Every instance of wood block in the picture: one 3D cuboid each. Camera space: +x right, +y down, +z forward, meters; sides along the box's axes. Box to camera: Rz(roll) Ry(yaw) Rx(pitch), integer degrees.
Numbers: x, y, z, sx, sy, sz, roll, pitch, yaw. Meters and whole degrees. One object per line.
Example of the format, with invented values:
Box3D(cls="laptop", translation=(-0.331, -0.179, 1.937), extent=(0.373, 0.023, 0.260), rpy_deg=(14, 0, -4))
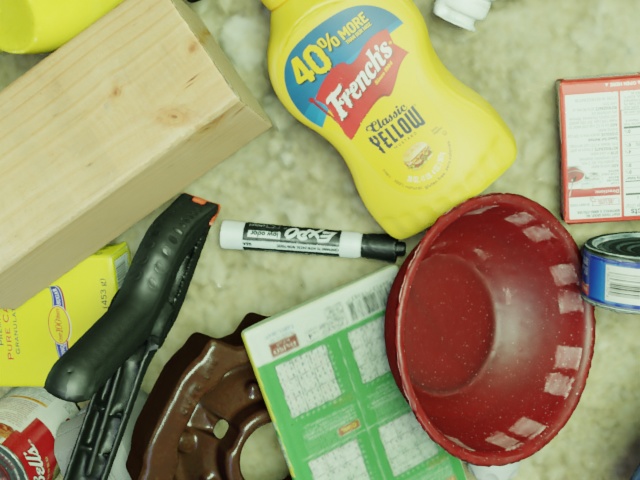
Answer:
Box3D(cls="wood block", translation=(-0.144, -0.052, 0.643), extent=(0.206, 0.090, 0.090), rpy_deg=(-35, 80, 6))

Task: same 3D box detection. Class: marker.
Box3D(cls="marker", translation=(-0.005, 0.001, 0.694), extent=(0.121, 0.020, 0.020), rpy_deg=(5, 104, 8))

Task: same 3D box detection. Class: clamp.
Box3D(cls="clamp", translation=(-0.113, 0.058, 0.652), extent=(0.036, 0.209, 0.165), rpy_deg=(20, 136, 3))

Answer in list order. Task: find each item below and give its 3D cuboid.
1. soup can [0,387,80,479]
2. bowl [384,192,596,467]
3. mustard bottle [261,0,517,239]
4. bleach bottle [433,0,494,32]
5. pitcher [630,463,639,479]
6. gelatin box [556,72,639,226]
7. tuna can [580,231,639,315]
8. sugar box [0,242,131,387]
Box3D(cls="soup can", translation=(-0.207, 0.144, 0.717), extent=(0.068, 0.102, 0.068), rpy_deg=(2, 103, 9))
Box3D(cls="bowl", translation=(0.093, 0.053, 0.647), extent=(0.161, 0.055, 0.162), rpy_deg=(1, 88, -35))
Box3D(cls="mustard bottle", translation=(0.026, -0.098, 0.631), extent=(0.096, 0.058, 0.191), rpy_deg=(-35, 105, 19))
Box3D(cls="bleach bottle", translation=(0.121, -0.242, 0.596), extent=(0.102, 0.068, 0.251), rpy_deg=(25, 108, 3))
Box3D(cls="pitcher", translation=(0.286, 0.078, 0.585), extent=(0.149, 0.144, 0.243), rpy_deg=(34, 94, 21))
Box3D(cls="gelatin box", translation=(0.182, -0.056, 0.646), extent=(0.073, 0.030, 0.089), rpy_deg=(-3, 102, 8))
Box3D(cls="tuna can", translation=(0.198, 0.019, 0.631), extent=(0.086, 0.086, 0.034), rpy_deg=(0, 101, 9))
Box3D(cls="sugar box", translation=(-0.214, 0.052, 0.726), extent=(0.176, 0.048, 0.093), rpy_deg=(-2, 101, 8))
